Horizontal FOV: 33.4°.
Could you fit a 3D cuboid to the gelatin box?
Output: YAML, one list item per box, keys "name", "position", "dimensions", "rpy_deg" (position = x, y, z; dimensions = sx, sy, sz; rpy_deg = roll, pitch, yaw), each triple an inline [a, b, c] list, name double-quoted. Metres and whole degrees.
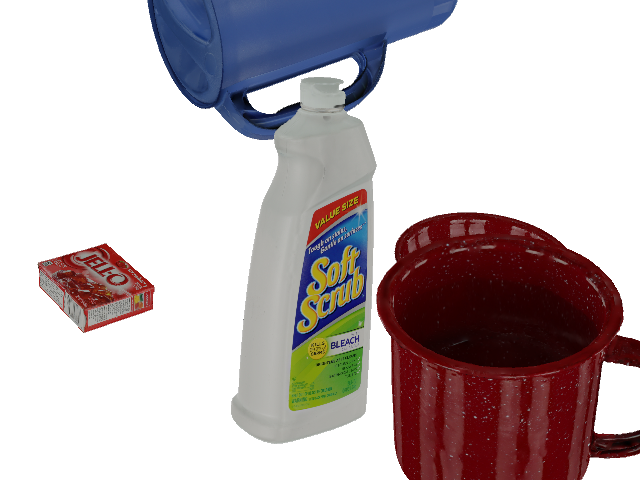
- name: "gelatin box"
  position: [-0.207, 0.041, 0.981]
  dimensions: [0.073, 0.030, 0.089]
  rpy_deg: [-18, 40, -36]

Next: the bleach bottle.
- name: "bleach bottle"
  position: [-0.010, 0.012, 0.757]
  dimensions: [0.102, 0.251, 0.068]
  rpy_deg: [-10, 21, -34]

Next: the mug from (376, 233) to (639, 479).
- name: "mug"
  position: [0.081, 0.057, 0.425]
  dimensions: [0.117, 0.081, 0.093]
  rpy_deg: [7, 34, 16]

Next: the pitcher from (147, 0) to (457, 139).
- name: "pitcher"
  position: [-0.005, -0.191, 0.868]
  dimensions: [0.242, 0.149, 0.145]
  rpy_deg: [-20, 37, -25]

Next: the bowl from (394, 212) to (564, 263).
- name: "bowl"
  position: [0.145, 0.037, 0.959]
  dimensions: [0.162, 0.055, 0.162]
  rpy_deg: [2, 32, -2]
